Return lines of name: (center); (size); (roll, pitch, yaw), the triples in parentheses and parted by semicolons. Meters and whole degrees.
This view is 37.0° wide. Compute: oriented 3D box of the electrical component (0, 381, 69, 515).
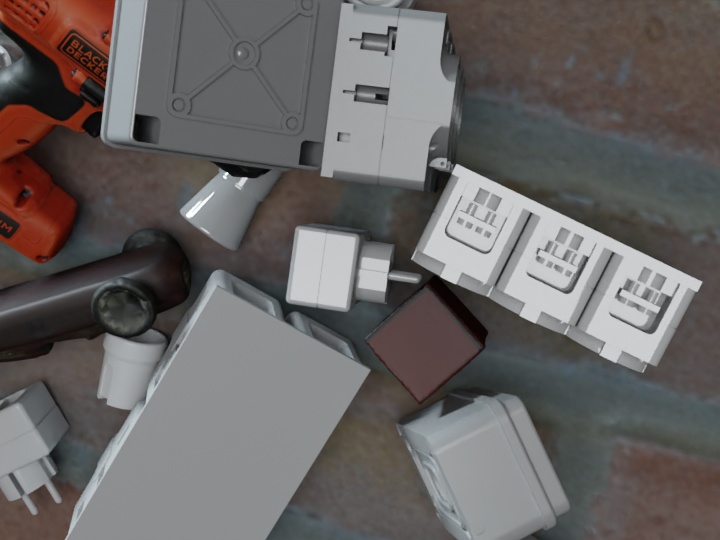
electrical component: (-0.225, 0.126, 0.710); (0.066, 0.047, 0.076); (-27, 101, 7)

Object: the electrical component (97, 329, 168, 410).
electrical component: (-0.150, 0.063, 0.700); (0.040, 0.040, 0.046); (16, 102, 6)

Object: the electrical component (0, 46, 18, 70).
electrical component: (-0.239, -0.126, 0.682); (0.040, 0.078, 0.040); (-2, 80, 10)

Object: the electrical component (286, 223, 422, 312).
electrical component: (0.000, 0.000, 0.664); (0.077, 0.066, 0.047); (8, 95, 6)

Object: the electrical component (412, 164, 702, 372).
electrical component: (0.112, -0.002, 0.638); (0.150, 0.089, 0.061); (26, 96, 4)

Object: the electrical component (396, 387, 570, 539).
electrical component: (0.070, 0.115, 0.637); (0.057, 0.113, 0.078); (-25, 91, -9)

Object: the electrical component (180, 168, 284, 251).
electrical component: (-0.078, -0.050, 0.683); (0.044, 0.044, 0.065); (36, 92, 3)

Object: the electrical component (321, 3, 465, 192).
electrical component: (0.025, -0.092, 0.612); (0.062, 0.150, 0.089); (8, 95, 6)

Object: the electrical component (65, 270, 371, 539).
electrical component: (-0.090, 0.106, 0.670); (0.105, 0.060, 0.186); (30, 97, -14)

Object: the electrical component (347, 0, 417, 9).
electrical component: (0.013, -0.175, 0.656); (0.045, 0.055, 0.045); (0, 94, 7)

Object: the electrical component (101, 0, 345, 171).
electrical component: (-0.070, -0.111, 0.557); (0.109, 0.056, 0.108); (5, 94, -29)

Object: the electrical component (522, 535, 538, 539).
electrical component: (0.080, 0.221, 0.670); (0.063, 0.079, 0.121); (32, 97, 26)
